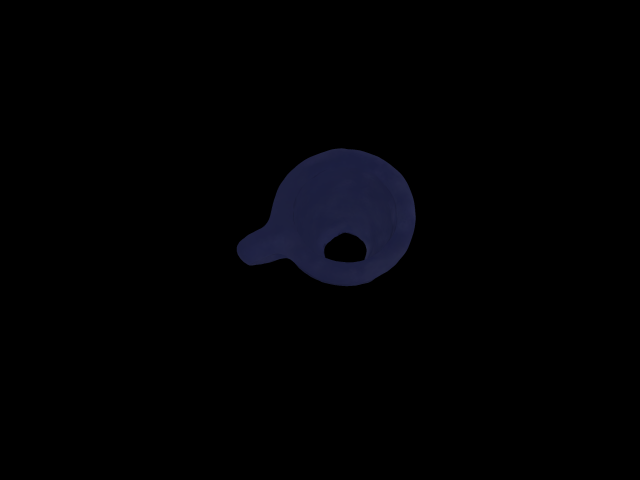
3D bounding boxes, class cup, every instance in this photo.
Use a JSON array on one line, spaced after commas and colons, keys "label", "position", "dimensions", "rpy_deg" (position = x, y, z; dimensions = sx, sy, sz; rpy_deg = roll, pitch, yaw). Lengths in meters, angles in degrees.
[{"label": "cup", "position": [0.004, 0.001, 0.400], "dimensions": [0.118, 0.095, 0.091], "rpy_deg": [-21, 72, -7]}]
